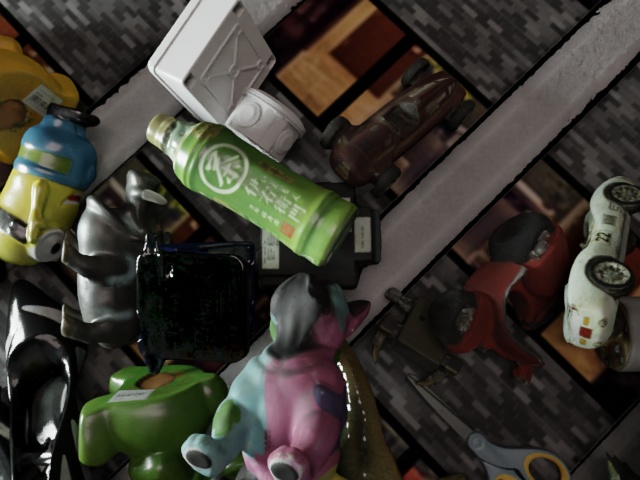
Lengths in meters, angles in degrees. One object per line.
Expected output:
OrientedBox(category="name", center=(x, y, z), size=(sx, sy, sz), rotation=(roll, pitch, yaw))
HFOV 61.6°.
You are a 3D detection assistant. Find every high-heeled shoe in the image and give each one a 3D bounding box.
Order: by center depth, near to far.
OrientedBox(category="high-heeled shoe", center=(-0.282, 0.150, 0.520), size=(0.086, 0.145, 0.248), rotation=(-27, 83, -3))

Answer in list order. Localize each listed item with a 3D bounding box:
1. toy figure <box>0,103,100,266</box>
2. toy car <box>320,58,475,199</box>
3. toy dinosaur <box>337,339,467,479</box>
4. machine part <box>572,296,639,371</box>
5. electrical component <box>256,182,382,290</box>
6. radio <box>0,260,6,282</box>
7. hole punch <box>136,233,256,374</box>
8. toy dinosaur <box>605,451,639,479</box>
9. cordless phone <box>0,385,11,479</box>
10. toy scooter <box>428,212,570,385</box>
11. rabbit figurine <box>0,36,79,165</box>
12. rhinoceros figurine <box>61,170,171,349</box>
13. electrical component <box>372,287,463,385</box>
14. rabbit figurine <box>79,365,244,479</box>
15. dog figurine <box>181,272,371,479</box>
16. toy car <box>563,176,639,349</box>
OrientedBox(category="toy figure", center=(-0.300, -0.059, 0.587), size=(0.089, 0.082, 0.180), rotation=(14, 88, 20))
OrientedBox(category="toy car", center=(0.090, -0.128, 0.579), size=(0.202, 0.053, 0.089), rotation=(-40, 79, -23))
OrientedBox(category="toy dinosaur", center=(0.050, 0.280, 0.507), size=(0.199, 0.105, 0.471), rotation=(-8, 69, 9))
OrientedBox(category="machine part", center=(0.379, 0.094, 0.544), size=(0.243, 0.079, 0.079), rotation=(0, 81, 3))
OrientedBox(category="electrical component", center=(-0.001, -0.002, 0.580), size=(0.134, 0.058, 0.115), rotation=(1, 83, 2))
OrientedBox(category="radio", center=(-0.449, -0.045, 0.591), size=(0.131, 0.073, 0.229), rotation=(-19, 81, -2))
OrientedBox(category="hole punch", center=(-0.120, 0.057, 0.549), size=(0.116, 0.092, 0.142), rotation=(2, 102, 5))
OrientedBox(category="toy dinosaur", center=(0.349, 0.167, 0.463), size=(0.131, 0.192, 0.404), rotation=(31, 93, 10))
OrientedBox(category="cordless phone", center=(-0.360, 0.255, 0.541), size=(0.147, 0.088, 0.184), rotation=(-26, 86, -3))
OrientedBox(category="toy scooter", center=(0.203, 0.068, 0.554), size=(0.184, 0.075, 0.135), rotation=(-43, 104, -17))
OrientedBox(category="rabbit figurine", center=(-0.385, -0.186, 0.587), size=(0.122, 0.162, 0.173), rotation=(-46, 65, 7))
OrientedBox(category="rhinoceros figurine", center=(-0.211, 0.020, 0.562), size=(0.112, 0.073, 0.190), rotation=(9, 90, -23))
OrientedBox(category="electrical component", center=(0.103, 0.106, 0.570), size=(0.102, 0.045, 0.078), rotation=(26, 54, 3))
OrientedBox(category="rabbit figurine", center=(-0.140, 0.216, 0.540), size=(0.159, 0.121, 0.170), rotation=(-6, 99, -6))
OrientedBox(category="dog figurine", center=(-0.013, 0.140, 0.488), size=(0.109, 0.219, 0.191), rotation=(-2, 122, 23))
OrientedBox(category="toy car", center=(0.278, 0.016, 0.526), size=(0.056, 0.073, 0.202), rotation=(11, 47, 28))
